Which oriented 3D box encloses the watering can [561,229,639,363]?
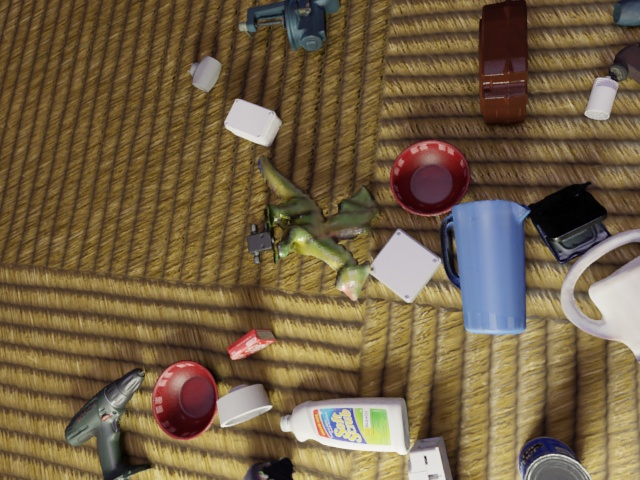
[{"bbox_3d":[0.598,0.072,0.879,0.346,0.103,0.227,-32,72,8],"label":"watering can"}]

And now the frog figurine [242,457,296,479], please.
[{"bbox_3d":[-0.108,0.520,0.993,0.139,0.122,0.159,29,98,53],"label":"frog figurine"}]

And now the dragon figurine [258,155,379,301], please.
[{"bbox_3d":[0.003,-0.055,1.102,0.243,0.119,0.419,-9,56,-6],"label":"dragon figurine"}]
